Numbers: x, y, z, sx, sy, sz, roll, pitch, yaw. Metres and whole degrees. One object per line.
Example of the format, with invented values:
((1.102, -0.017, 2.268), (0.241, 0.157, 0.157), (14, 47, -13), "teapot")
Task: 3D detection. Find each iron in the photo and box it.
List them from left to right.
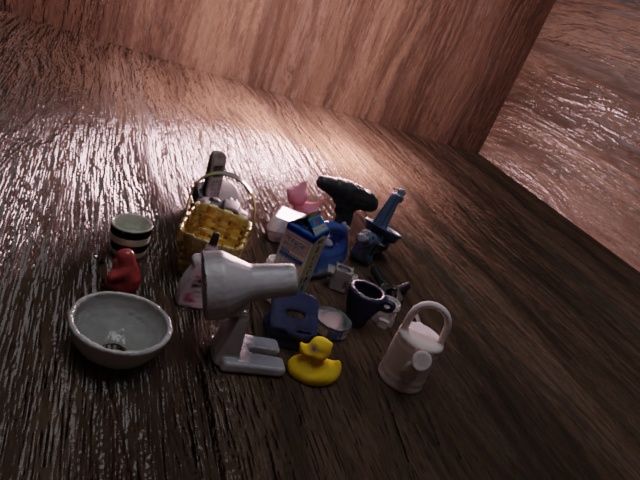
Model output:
((0.014, 0.005, 1.508), (0.118, 0.141, 0.259), (36, 27, 28), "iron")

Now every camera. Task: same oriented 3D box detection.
((-0.253, -0.048, 1.437), (0.143, 0.101, 0.136), (18, 24, -11), "camera")

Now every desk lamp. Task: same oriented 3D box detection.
((-0.136, 0.125, 1.031), (0.204, 0.213, 0.117), (12, 26, -23), "desk lamp")

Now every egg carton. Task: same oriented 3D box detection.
((-0.089, -0.038, 1.599), (0.107, 0.069, 0.150), (22, 23, 0), "egg carton")

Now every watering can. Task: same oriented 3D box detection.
((0.202, 0.215, 1.164), (0.101, 0.194, 0.172), (13, 25, -20), "watering can")

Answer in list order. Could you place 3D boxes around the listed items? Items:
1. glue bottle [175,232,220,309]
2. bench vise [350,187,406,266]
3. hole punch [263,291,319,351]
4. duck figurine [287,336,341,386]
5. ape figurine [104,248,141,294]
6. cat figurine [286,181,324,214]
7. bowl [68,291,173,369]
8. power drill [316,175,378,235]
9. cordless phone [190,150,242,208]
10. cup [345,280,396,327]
((-0.231, 0.058, 1.140), (0.078, 0.173, 0.037), (9, 27, -27), "glue bottle")
((0.184, -0.038, 1.652), (0.121, 0.220, 0.207), (24, 24, 4), "bench vise")
((-0.054, 0.163, 1.176), (0.109, 0.091, 0.101), (15, 25, -18), "hole punch")
((-0.002, 0.226, 1.096), (0.105, 0.086, 0.077), (15, 24, -16), "duck figurine")
((-0.382, 0.056, 1.113), (0.076, 0.092, 0.078), (28, 24, 13), "ape figurine")
((-0.051, -0.120, 1.746), (0.128, 0.118, 0.067), (16, 24, -15), "cat figurine")
((-0.335, 0.161, 0.952), (0.167, 0.075, 0.167), (19, 24, -8), "bowl")
((0.055, -0.078, 1.639), (0.230, 0.208, 0.075), (2, 30, -38), "power drill")
((-0.263, -0.152, 1.543), (0.094, 0.185, 0.148), (34, 26, 24), "cordless phone")
((0.108, 0.158, 1.325), (0.117, 0.095, 0.092), (24, 24, 4), "cup")
